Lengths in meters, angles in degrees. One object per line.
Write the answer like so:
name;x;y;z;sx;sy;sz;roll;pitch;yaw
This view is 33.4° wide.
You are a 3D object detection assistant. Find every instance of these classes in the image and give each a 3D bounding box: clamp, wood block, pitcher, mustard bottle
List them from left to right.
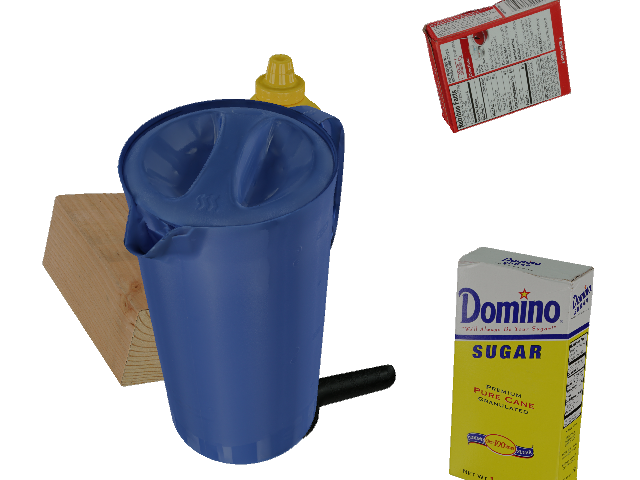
wood block;-0.196;0.043;1.078;0.090;0.091;0.206;-4;35;-37
pitcher;-0.049;0.031;0.724;0.149;0.243;0.145;-5;41;-7
mustard bottle;-0.035;-0.067;0.911;0.058;0.192;0.096;25;40;32
clamp;-0.024;0.159;1.091;0.165;0.036;0.209;12;28;17

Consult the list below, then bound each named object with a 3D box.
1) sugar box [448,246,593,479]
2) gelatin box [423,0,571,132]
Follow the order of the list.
sugar box;0.145;0.099;0.787;0.093;0.176;0.048;11;21;36
gelatin box;0.120;-0.122;0.722;0.089;0.073;0.030;-18;37;1
